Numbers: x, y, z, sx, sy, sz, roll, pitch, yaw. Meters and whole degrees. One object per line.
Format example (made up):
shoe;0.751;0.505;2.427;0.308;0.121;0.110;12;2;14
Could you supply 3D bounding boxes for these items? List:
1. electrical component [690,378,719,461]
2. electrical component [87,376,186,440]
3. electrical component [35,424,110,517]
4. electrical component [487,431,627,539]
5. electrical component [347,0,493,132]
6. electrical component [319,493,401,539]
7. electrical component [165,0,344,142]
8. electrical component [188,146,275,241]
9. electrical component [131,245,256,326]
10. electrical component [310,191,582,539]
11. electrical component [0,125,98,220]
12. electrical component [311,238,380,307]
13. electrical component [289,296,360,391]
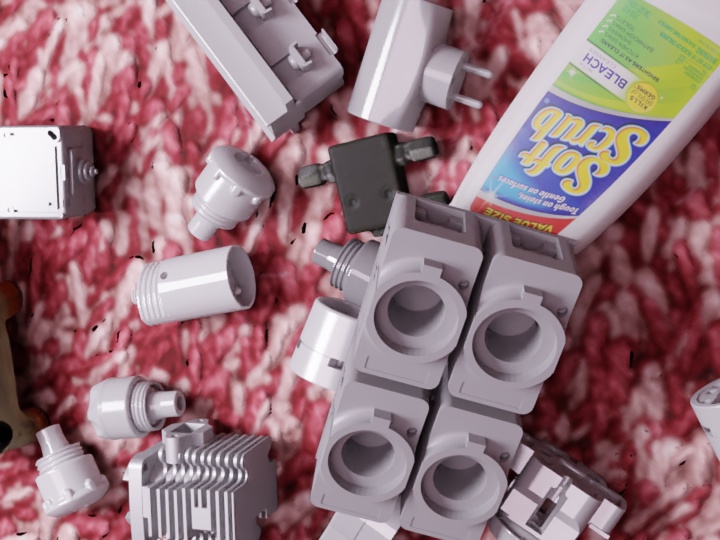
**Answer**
electrical component;0.226;0.088;0.618;0.055;0.055;0.047;-23;94;19
electrical component;-0.152;0.094;0.741;0.062;0.043;0.043;-6;95;16
electrical component;-0.211;0.141;0.766;0.048;0.048;0.062;-29;82;19
electrical component;0.114;0.145;0.659;0.078;0.058;0.057;33;103;10
electrical component;0.040;-0.121;0.651;0.079;0.044;0.077;21;103;13
electrical component;0.002;0.202;0.703;0.074;0.052;0.138;34;105;10
electrical component;-0.067;-0.150;0.670;0.063;0.078;0.121;-37;86;-4
electrical component;-0.089;-0.047;0.703;0.048;0.048;0.062;43;114;8
electrical component;-0.115;0.012;0.718;0.081;0.043;0.043;-11;94;18
electrical component;0.045;0.062;0.618;0.105;0.060;0.186;15;115;-3
electrical component;-0.221;-0.068;0.735;0.096;0.061;0.061;1;98;10
electrical component;0.000;0.000;0.681;0.062;0.043;0.043;25;104;14
electrical component;-0.012;0.047;0.686;0.055;0.055;0.047;21;100;14
